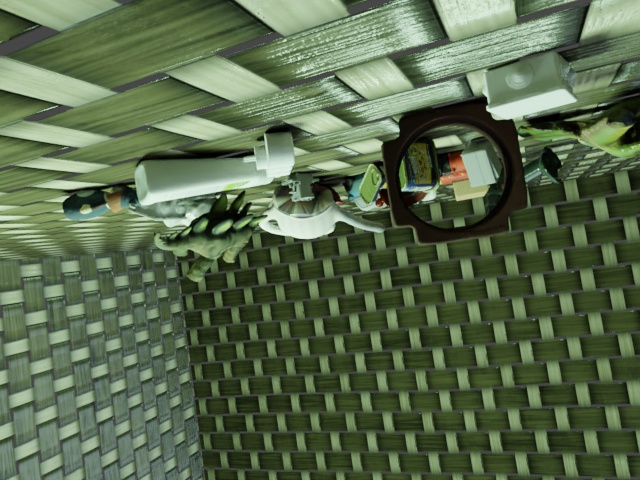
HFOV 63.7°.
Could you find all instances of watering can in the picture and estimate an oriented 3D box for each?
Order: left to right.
[{"bbox_3d":[0.004,-0.069,1.372,0.347,0.106,0.220,-2,-25,2],"label":"watering can"}]

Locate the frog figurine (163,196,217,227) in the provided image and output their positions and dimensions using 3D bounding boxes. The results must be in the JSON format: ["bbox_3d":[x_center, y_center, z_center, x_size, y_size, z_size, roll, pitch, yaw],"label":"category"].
[{"bbox_3d":[-0.329,-0.076,1.304,0.159,0.122,0.138,28,6,-2],"label":"frog figurine"}]

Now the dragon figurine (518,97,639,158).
[{"bbox_3d":[0.473,-0.192,0.913,0.412,0.122,0.242,-5,5,-44],"label":"dragon figurine"}]
